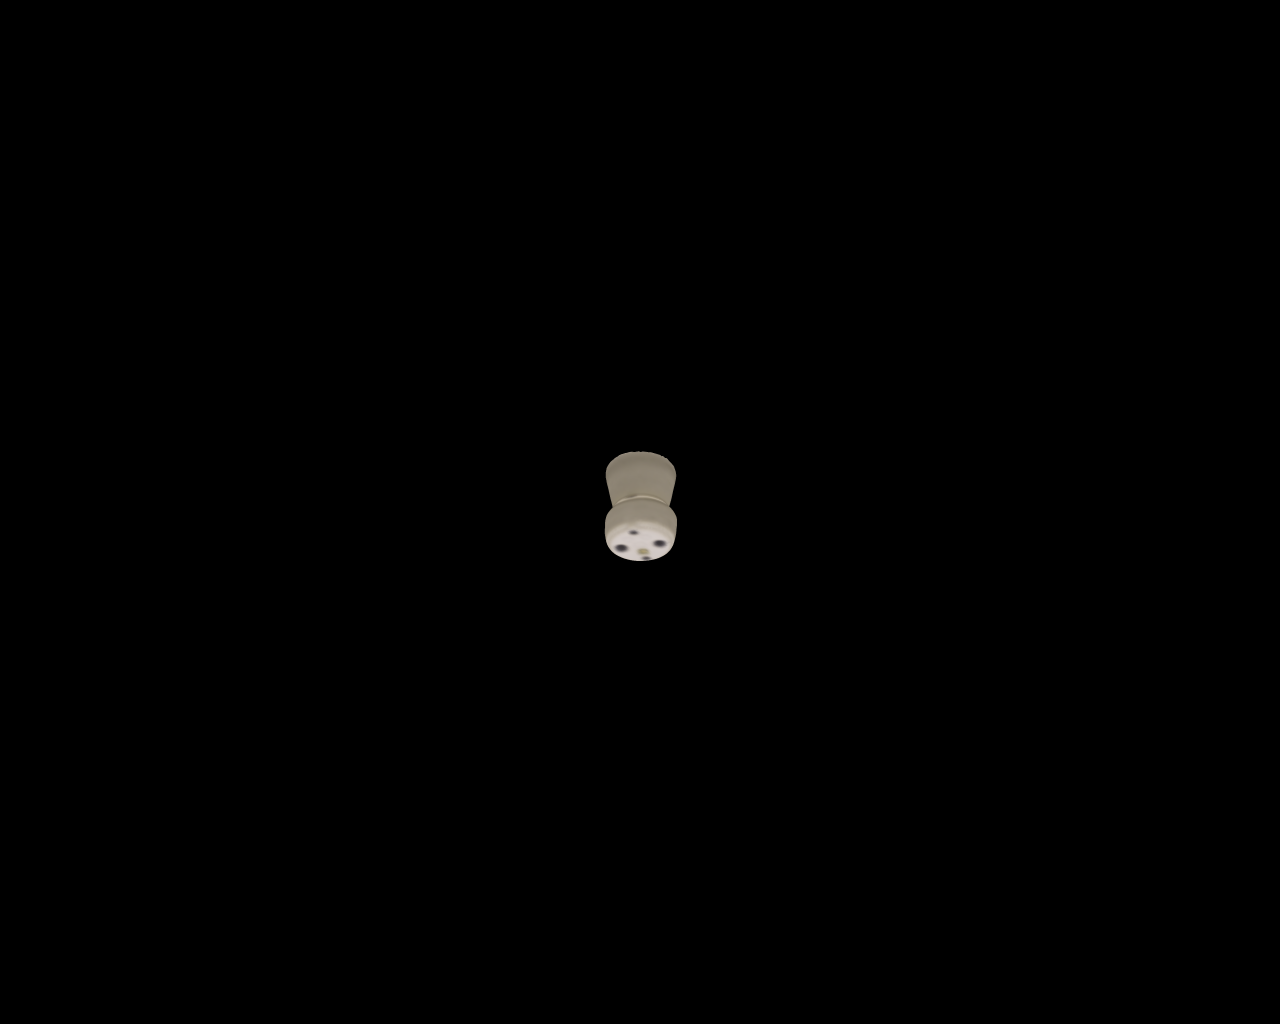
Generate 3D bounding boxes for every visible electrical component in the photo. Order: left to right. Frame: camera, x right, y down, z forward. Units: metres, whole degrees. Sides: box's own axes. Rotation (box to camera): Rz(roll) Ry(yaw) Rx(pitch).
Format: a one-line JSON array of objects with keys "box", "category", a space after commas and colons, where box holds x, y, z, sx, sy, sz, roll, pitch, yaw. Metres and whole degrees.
[{"box": [0.001, -0.003, 0.650, 0.045, 0.055, 0.044, 0, -35, 0], "category": "electrical component"}]
